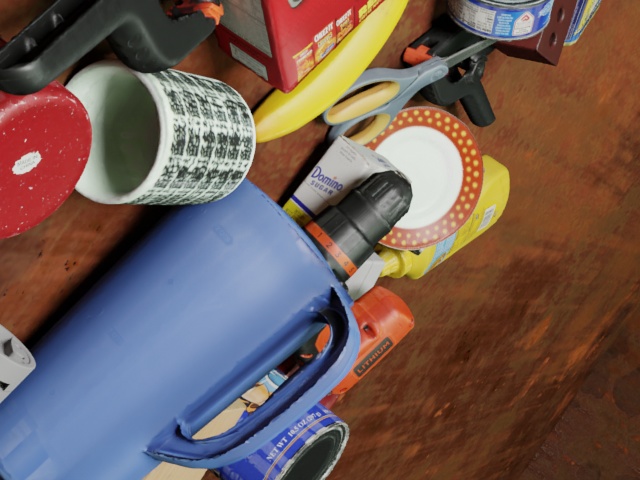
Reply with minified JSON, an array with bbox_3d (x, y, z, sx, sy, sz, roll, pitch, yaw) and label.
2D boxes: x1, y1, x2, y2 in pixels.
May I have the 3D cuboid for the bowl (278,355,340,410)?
[{"bbox_3d":[-0.034,0.140,1.028,0.162,0.055,0.162,-41,153,-26],"label":"bowl"}]

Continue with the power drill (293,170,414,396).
[{"bbox_3d":[0.017,0.042,0.858,0.184,0.057,0.187,-41,149,-2],"label":"power drill"}]

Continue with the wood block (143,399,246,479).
[{"bbox_3d":[-0.160,0.189,0.822,0.206,0.090,0.090,-58,156,10],"label":"wood block"}]

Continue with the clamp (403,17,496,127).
[{"bbox_3d":[0.133,-0.166,0.942,0.171,0.039,0.120,3,105,-60],"label":"clamp"}]

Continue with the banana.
[{"bbox_3d":[0.017,-0.147,0.761,0.069,0.037,0.198,25,100,-49],"label":"banana"}]

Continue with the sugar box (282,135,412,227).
[{"bbox_3d":[-0.006,0.001,0.883,0.176,0.048,0.093,-50,156,13],"label":"sugar box"}]

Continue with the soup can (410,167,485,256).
[{"bbox_3d":[0.098,-0.045,1.003,0.102,0.069,0.068,-53,156,-1],"label":"soup can"}]

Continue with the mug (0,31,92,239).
[{"bbox_3d":[-0.160,-0.048,0.511,0.093,0.082,0.117,-48,156,-13],"label":"mug"}]

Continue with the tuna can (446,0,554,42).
[{"bbox_3d":[0.146,-0.199,0.860,0.086,0.086,0.034,-38,150,-31],"label":"tuna can"}]

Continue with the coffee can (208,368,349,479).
[{"bbox_3d":[-0.061,0.151,0.888,0.102,0.140,0.103,-41,153,-26],"label":"coffee can"}]

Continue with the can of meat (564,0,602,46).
[{"bbox_3d":[0.237,-0.242,0.990,0.102,0.057,0.084,-52,161,-36],"label":"can of meat"}]

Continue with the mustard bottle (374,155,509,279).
[{"bbox_3d":[0.117,-0.012,1.094,0.191,0.058,0.096,-33,153,-38],"label":"mustard bottle"}]

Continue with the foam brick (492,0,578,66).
[{"bbox_3d":[0.185,-0.197,0.919,0.052,0.051,0.078,13,94,-56],"label":"foam brick"}]

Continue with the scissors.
[{"bbox_3d":[0.082,-0.124,0.870,0.201,0.016,0.096,-21,153,-24],"label":"scissors"}]

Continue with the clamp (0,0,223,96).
[{"bbox_3d":[-0.096,-0.145,0.512,0.209,0.036,0.164,-11,102,-74],"label":"clamp"}]

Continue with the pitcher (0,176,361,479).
[{"bbox_3d":[-0.099,0.077,0.696,0.243,0.145,0.149,-43,-167,-4],"label":"pitcher"}]

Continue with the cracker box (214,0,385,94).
[{"bbox_3d":[-0.001,-0.212,0.594,0.164,0.072,0.213,-46,154,-19],"label":"cracker box"}]
